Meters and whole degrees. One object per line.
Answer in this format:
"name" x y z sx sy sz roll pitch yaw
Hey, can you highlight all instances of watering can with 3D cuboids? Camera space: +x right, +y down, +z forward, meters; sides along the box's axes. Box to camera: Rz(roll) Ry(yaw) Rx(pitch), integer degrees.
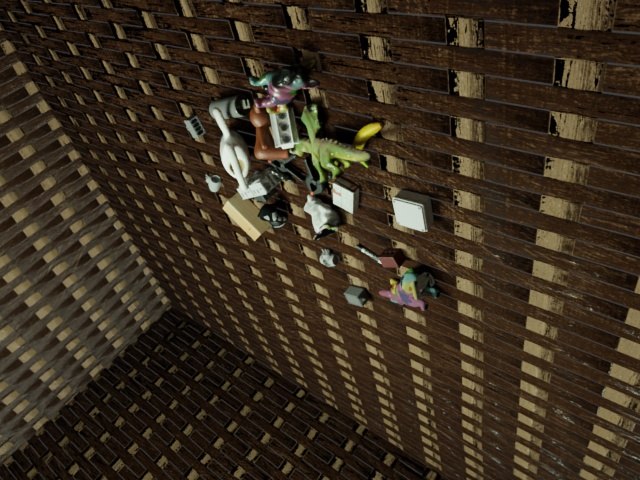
"watering can" -0.326 -0.351 1.904 0.229 0.104 0.340 -111 5 -59

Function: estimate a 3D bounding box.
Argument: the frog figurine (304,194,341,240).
"frog figurine" 0.006 -0.097 1.927 0.135 0.123 0.162 101 154 -65

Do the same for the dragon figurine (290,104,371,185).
"dragon figurine" 0.010 -0.312 1.609 0.242 0.123 0.407 60 154 -7
